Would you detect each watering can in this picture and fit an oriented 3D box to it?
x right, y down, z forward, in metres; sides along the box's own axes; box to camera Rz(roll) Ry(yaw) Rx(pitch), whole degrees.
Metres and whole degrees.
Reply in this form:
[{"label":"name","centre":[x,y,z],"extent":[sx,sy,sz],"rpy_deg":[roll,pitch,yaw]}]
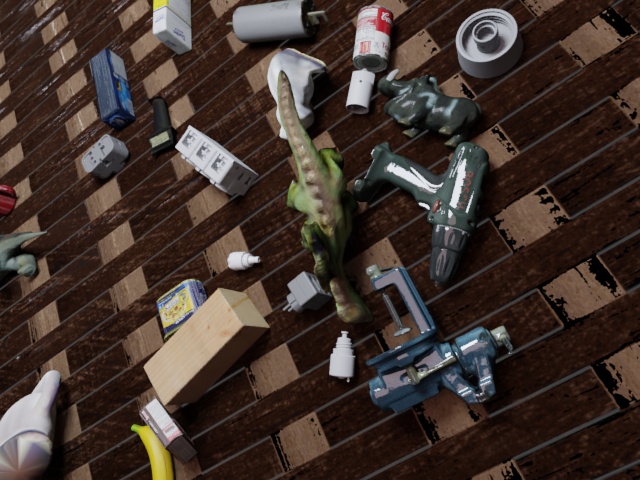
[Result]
[{"label":"watering can","centre":[-0.618,0.437,1.039],"extent":[0.347,0.103,0.227],"rpy_deg":[-59,27,2]}]

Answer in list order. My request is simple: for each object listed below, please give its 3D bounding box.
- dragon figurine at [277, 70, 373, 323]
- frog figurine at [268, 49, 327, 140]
[{"label":"dragon figurine","centre":[0.002,-0.040,0.790],"extent":[0.122,0.403,0.248],"rpy_deg":[-20,28,5]},{"label":"frog figurine","centre":[-0.058,-0.277,0.989],"extent":[0.158,0.122,0.139],"rpy_deg":[-64,27,8]}]
